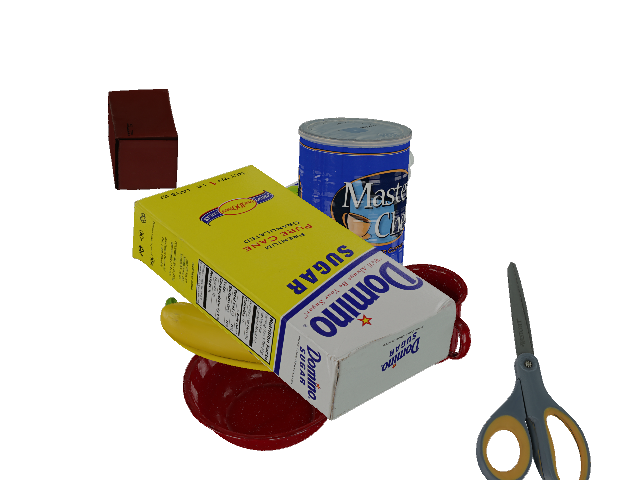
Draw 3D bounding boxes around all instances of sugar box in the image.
[{"bbox_3d":[-0.019,0.021,0.600,0.093,0.048,0.176,-22,41,-38],"label":"sugar box"}]

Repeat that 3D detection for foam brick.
[{"bbox_3d":[-0.150,-0.086,0.896,0.053,0.051,0.078,-3,39,-13],"label":"foam brick"}]

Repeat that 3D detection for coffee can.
[{"bbox_3d":[0.029,-0.035,0.984,0.103,0.140,0.103,2,17,-1],"label":"coffee can"}]

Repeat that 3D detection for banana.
[{"bbox_3d":[-0.048,0.072,0.823,0.198,0.037,0.069,11,30,20],"label":"banana"}]

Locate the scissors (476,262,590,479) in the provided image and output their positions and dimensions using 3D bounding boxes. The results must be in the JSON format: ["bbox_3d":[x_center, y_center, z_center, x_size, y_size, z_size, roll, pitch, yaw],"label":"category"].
[{"bbox_3d":[0.151,0.113,0.857,0.096,0.202,0.016,-13,-29,-12],"label":"scissors"}]

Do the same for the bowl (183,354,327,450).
[{"bbox_3d":[-0.051,0.152,1.043,0.162,0.055,0.162,-3,37,2],"label":"bowl"}]

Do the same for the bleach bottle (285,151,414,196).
[{"bbox_3d":[0.025,-0.060,1.355,0.103,0.068,0.250,25,43,34],"label":"bleach bottle"}]

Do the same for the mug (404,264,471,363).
[{"bbox_3d":[0.123,0.090,1.188,0.093,0.081,0.117,-25,41,-33],"label":"mug"}]
